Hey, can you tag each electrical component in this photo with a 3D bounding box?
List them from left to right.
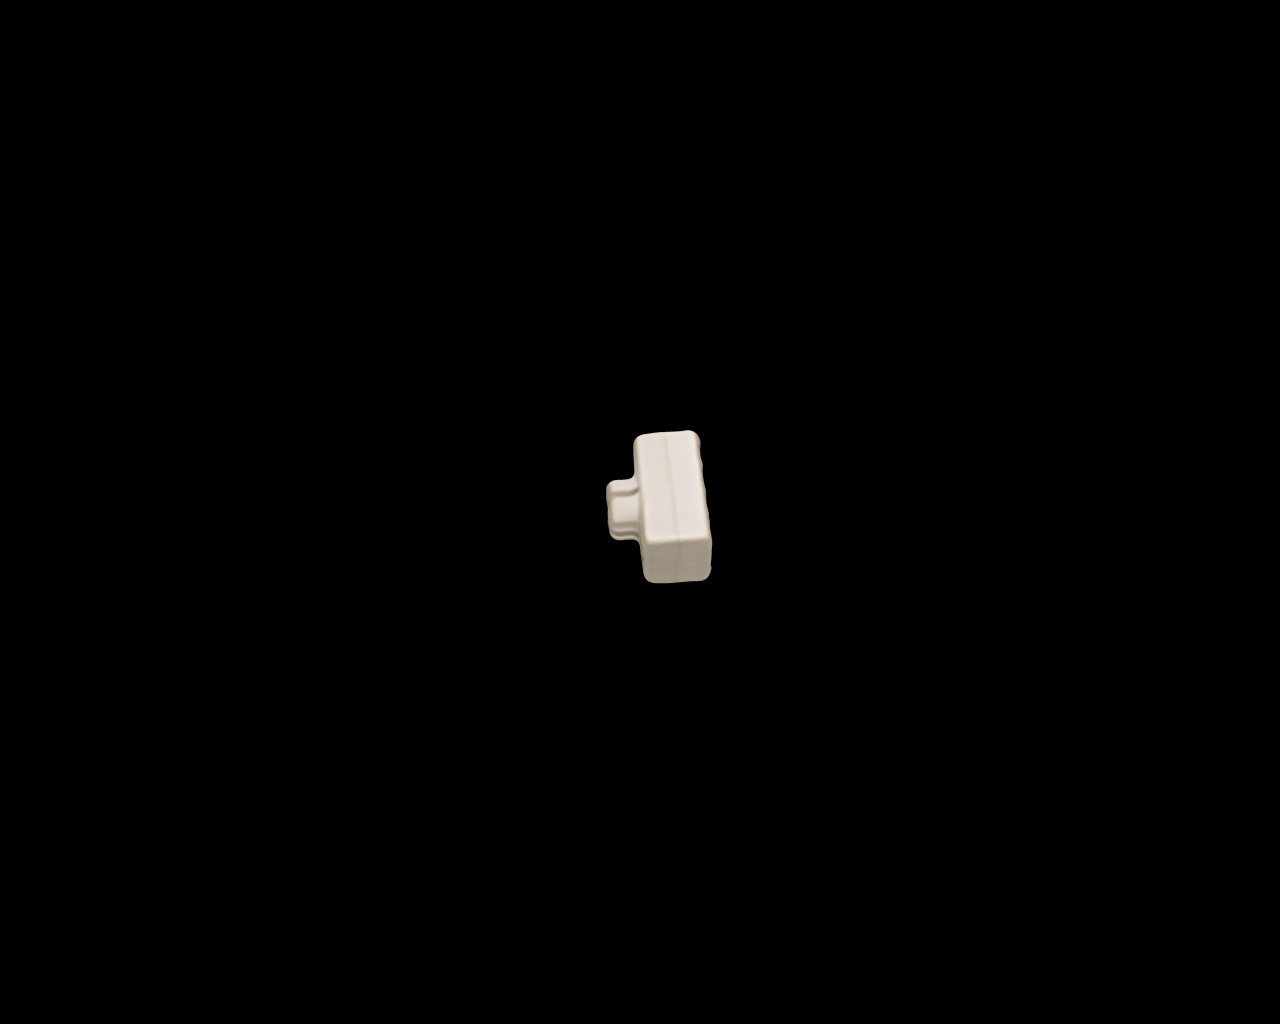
[{"bbox_3d":[0.001,-0.003,0.650,0.076,0.083,0.047,-3,-36,-2],"label":"electrical component"}]
